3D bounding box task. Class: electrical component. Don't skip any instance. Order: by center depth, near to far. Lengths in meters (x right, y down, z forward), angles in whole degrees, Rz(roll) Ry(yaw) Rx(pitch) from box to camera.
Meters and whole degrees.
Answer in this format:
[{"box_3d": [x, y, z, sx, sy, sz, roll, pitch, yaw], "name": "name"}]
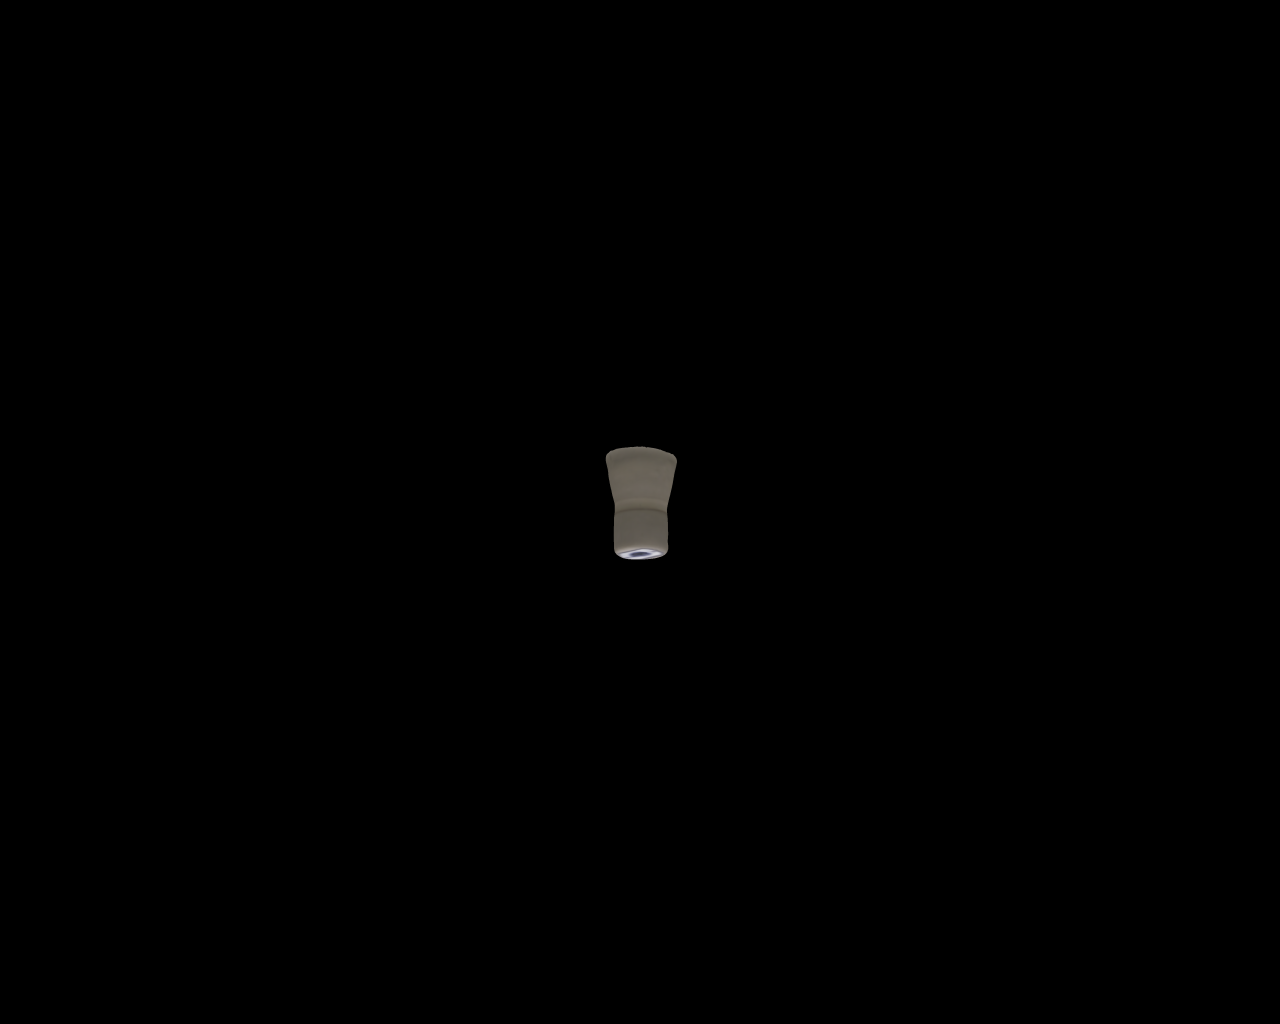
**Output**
[{"box_3d": [0.001, -0.003, 0.650, 0.044, 0.065, 0.044, 0, -16, 0], "name": "electrical component"}]
